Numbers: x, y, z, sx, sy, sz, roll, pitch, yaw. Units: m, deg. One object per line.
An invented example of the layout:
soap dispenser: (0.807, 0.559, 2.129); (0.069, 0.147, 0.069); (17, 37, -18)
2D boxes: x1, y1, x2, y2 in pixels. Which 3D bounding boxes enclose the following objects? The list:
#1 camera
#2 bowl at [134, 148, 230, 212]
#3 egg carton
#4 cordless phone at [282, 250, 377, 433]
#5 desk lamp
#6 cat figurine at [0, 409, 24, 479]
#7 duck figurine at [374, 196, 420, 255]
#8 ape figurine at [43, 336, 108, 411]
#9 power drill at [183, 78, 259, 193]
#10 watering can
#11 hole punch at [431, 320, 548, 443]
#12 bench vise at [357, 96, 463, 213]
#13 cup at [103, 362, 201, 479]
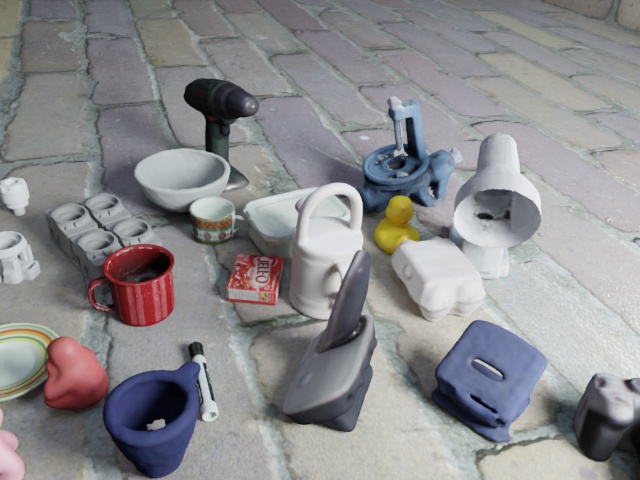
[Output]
camera: (0.365, 0.217, 0.615); (0.143, 0.101, 0.137); (11, 35, 10)
bowl: (-0.244, -0.097, 1.030); (0.167, 0.075, 0.167); (3, 34, -2)
egg carton: (0.173, 0.054, 0.860); (0.107, 0.069, 0.150); (-7, 36, -17)
cordless phone: (0.018, 0.112, 0.654); (0.094, 0.185, 0.147); (11, 35, 9)
desk lamp: (0.259, -0.043, 0.886); (0.118, 0.214, 0.203); (9, 34, 7)
cat figurine: (-0.359, 0.201, 0.538); (0.128, 0.118, 0.067); (-21, 41, -32)
duck figurine: (0.134, -0.031, 0.966); (0.077, 0.086, 0.104); (0, 34, -6)
ape figurine: (-0.284, 0.146, 0.651); (0.076, 0.092, 0.078); (17, 36, 18)
power drill: (-0.181, -0.202, 1.072); (0.076, 0.208, 0.228); (-21, 41, -32)
watering can: (0.005, 0.003, 0.804); (0.101, 0.194, 0.172); (-25, 44, -36)
hole punch: (0.201, 0.165, 0.682); (0.108, 0.091, 0.101); (29, 41, 32)
bench vise: (0.165, -0.165, 1.049); (0.208, 0.220, 0.121); (-24, 43, -36)
cup: (-0.163, 0.190, 0.597); (0.091, 0.095, 0.118); (18, 36, 20)
